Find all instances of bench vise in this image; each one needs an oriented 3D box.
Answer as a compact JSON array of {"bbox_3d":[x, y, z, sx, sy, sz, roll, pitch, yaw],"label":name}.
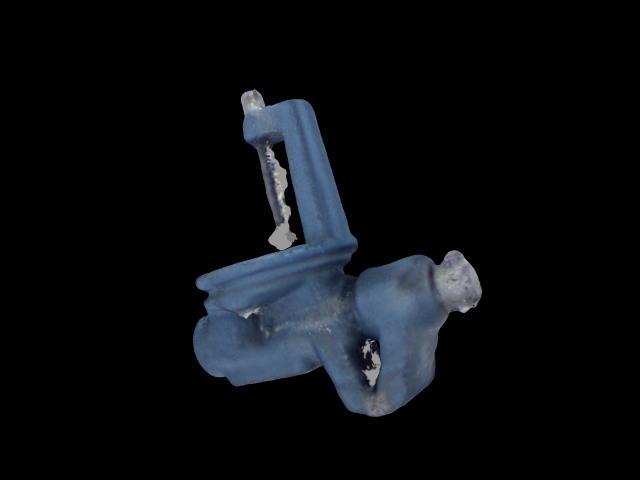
[{"bbox_3d":[0.006,0.001,0.412,0.207,0.220,0.122,1,3,9],"label":"bench vise"}]
